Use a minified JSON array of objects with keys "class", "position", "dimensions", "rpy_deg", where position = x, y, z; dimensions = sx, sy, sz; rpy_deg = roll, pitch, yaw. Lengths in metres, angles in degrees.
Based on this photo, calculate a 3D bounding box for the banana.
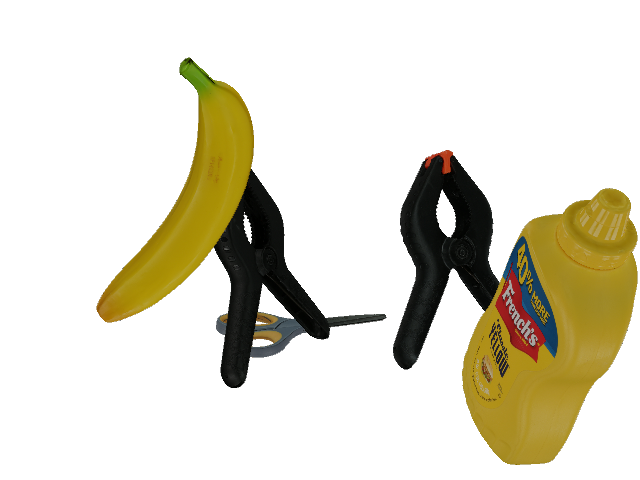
[{"class":"banana","position":[-0.088,-0.026,0.693],"dimensions":[0.069,0.198,0.037],"rpy_deg":[13,27,-21]}]

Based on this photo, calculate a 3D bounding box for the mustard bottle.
[{"class":"mustard bottle","position":[0.135,0.042,0.615],"dimensions":[0.058,0.096,0.192],"rpy_deg":[1,-42,-12]}]

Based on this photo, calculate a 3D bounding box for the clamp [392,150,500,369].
[{"class":"clamp","position":[0.095,0.018,0.837],"dimensions":[0.120,0.171,0.039],"rpy_deg":[-15,-2,-30]}]

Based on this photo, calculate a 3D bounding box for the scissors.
[{"class":"scissors","position":[-0.017,0.105,1.209],"dimensions":[0.201,0.016,0.096],"rpy_deg":[2,25,-7]}]

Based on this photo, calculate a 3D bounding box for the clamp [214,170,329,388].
[{"class":"clamp","position":[-0.055,0.024,1.036],"dimensions":[0.036,0.210,0.164],"rpy_deg":[-10,0,34]}]
